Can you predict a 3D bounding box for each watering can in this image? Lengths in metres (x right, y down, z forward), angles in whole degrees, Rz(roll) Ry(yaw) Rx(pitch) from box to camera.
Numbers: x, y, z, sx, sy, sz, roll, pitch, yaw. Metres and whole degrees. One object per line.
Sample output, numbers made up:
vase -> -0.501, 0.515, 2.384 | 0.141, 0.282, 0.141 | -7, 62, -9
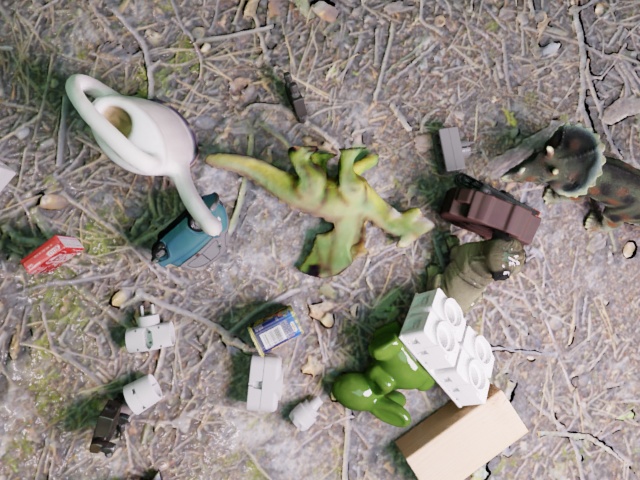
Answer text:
watering can -> -0.270, -0.146, 0.867 | 0.347, 0.226, 0.103 | 45, 104, -2

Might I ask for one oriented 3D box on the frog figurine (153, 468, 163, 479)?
frog figurine -> -0.331, 0.483, 0.861 | 0.160, 0.123, 0.136 | -19, 107, -17

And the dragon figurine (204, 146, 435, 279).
dragon figurine -> 0.003, -0.047, 0.941 | 0.410, 0.122, 0.242 | -2, 94, -3
